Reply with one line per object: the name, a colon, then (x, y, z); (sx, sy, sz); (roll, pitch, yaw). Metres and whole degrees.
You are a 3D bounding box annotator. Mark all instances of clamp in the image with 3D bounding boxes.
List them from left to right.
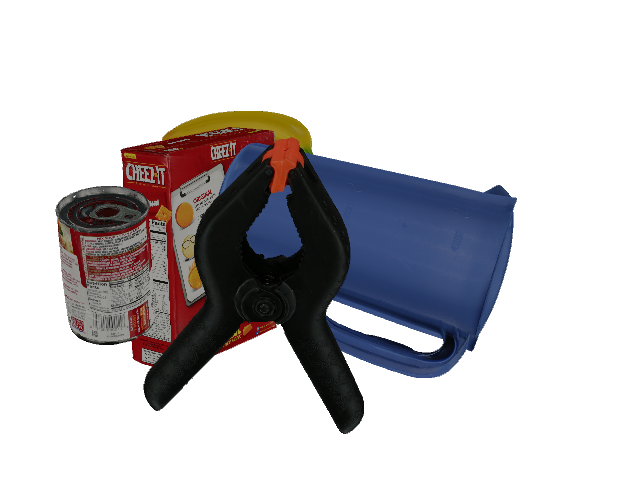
clamp: (-0.038, 0.030, 0.554); (0.120, 0.171, 0.039); (-3, 27, -3)

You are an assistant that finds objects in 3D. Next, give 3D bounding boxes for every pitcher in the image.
pitcher: (0.034, 0.007, 0.899); (0.243, 0.145, 0.149); (16, 19, 11)

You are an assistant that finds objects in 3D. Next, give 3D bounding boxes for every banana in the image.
banana: (-0.093, -0.131, 1.301); (0.198, 0.037, 0.069); (7, 41, 15)

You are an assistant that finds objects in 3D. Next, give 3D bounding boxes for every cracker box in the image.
cracker box: (-0.117, 0.004, 1.062); (0.072, 0.214, 0.163); (8, 17, 33)

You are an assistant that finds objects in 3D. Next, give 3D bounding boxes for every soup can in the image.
soup can: (-0.160, 0.019, 0.805); (0.068, 0.102, 0.068); (1, 29, -1)
